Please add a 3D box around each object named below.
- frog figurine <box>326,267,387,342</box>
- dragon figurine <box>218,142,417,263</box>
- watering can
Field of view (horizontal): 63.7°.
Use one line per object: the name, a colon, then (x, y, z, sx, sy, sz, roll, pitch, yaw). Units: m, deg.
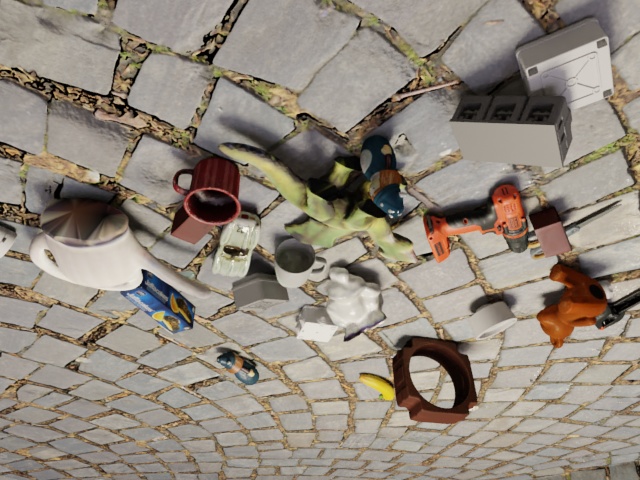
frog figurine: (0.066, 0.125, 1.148, 0.136, 0.125, 0.159, -26, 99, 38)
dragon figurine: (0.003, -0.047, 0.926, 0.409, 0.125, 0.238, 18, 145, -10)
watering can: (-0.381, 0.027, 0.973, 0.348, 0.106, 0.219, 7, 139, -1)
